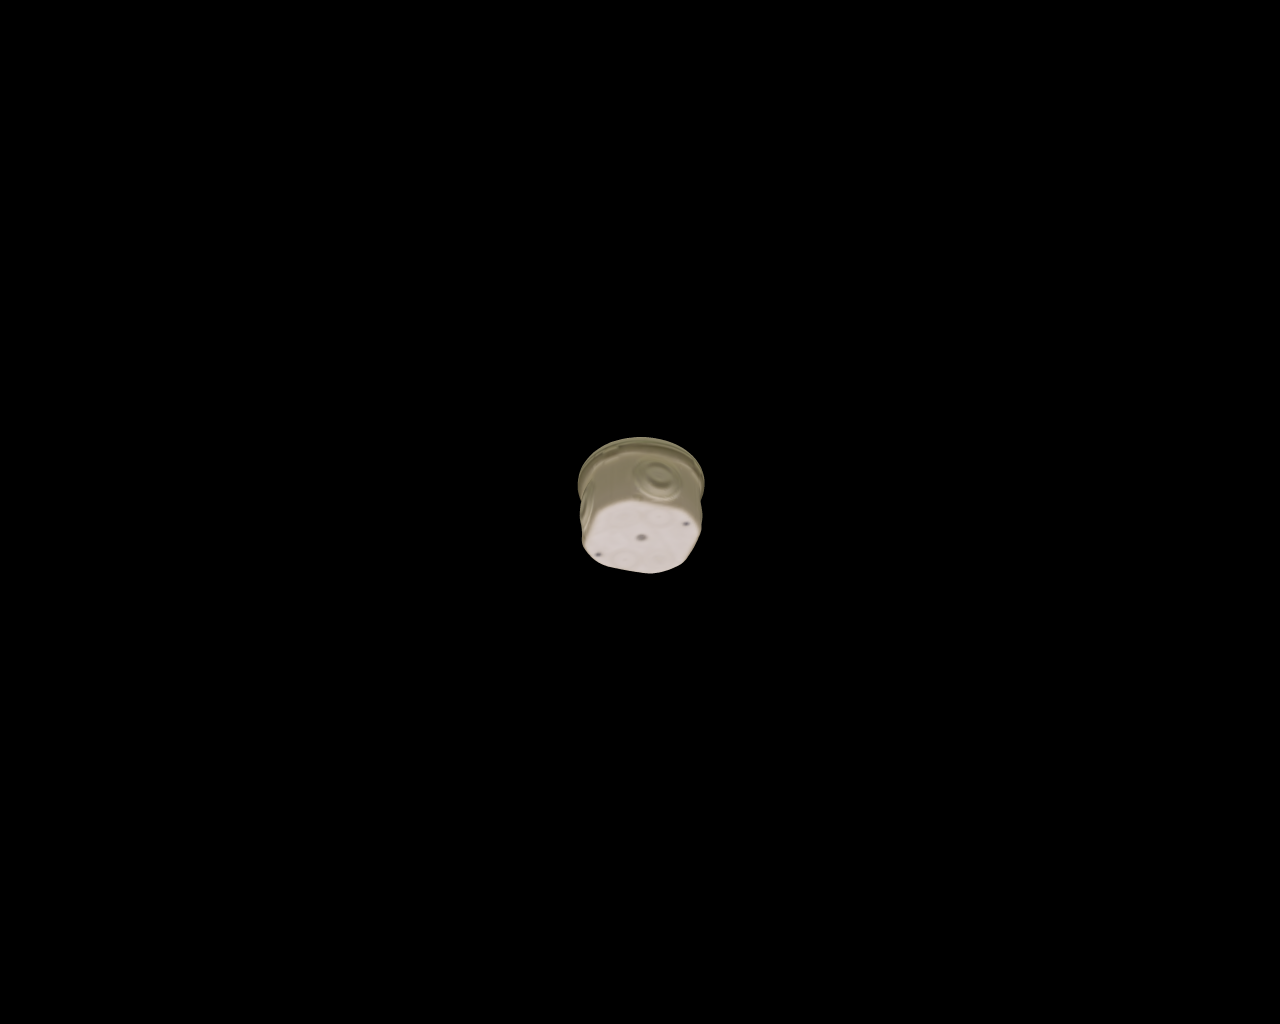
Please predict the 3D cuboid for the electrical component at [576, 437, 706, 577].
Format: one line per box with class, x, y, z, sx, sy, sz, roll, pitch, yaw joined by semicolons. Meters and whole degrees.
electrical component;0.001;-0.003;0.650;0.080;0.051;0.080;0;-42;0
